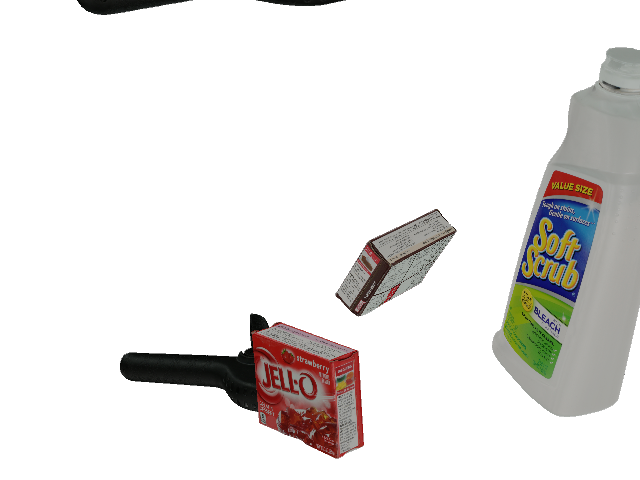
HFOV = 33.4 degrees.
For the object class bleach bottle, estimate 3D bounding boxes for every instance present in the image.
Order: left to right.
[{"bbox_3d":[0.177,-0.008,0.713,0.068,0.251,0.103,-9,33,-20],"label":"bleach bottle"}]

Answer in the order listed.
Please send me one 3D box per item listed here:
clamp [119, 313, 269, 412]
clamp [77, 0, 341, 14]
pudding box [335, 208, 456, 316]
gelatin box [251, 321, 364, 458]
[{"bbox_3d":[-0.054,0.112,0.958,0.210,0.036,0.164,11,21,39],"label":"clamp"},{"bbox_3d":[-0.046,-0.148,0.576,0.171,0.039,0.120,6,41,12],"label":"clamp"},{"bbox_3d":[0.079,0.023,1.104,0.113,0.039,0.090,-27,-25,-42],"label":"pudding box"},{"bbox_3d":[-0.011,0.105,0.756,0.030,0.073,0.089,-17,21,-39],"label":"gelatin box"}]
